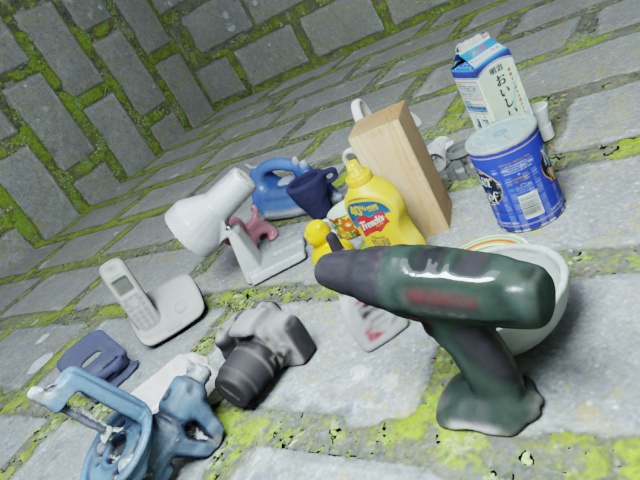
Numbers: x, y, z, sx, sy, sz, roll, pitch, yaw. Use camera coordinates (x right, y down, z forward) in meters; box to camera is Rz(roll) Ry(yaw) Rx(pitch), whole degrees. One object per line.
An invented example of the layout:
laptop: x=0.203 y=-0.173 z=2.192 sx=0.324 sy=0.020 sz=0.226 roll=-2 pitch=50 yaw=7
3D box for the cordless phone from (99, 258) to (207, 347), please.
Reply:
cordless phone: x=-0.318 y=0.098 z=1.094 sx=0.147 sy=0.185 sz=0.094 roll=-33 pitch=23 yaw=-5

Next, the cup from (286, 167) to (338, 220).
cup: x=-0.002 y=-0.099 z=1.233 sx=0.117 sy=0.095 sz=0.091 roll=-26 pitch=23 yaw=9

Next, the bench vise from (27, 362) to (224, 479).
bench vise: x=-0.239 y=0.217 z=0.712 sx=0.121 sy=0.220 sz=0.208 roll=-12 pitch=29 yaw=36

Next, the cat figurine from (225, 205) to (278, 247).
cat figurine: x=-0.172 y=-0.024 z=1.254 sx=0.128 sy=0.118 sz=0.067 roll=-43 pitch=26 yaw=-28

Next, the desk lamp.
desk lamp: x=-0.163 y=-0.021 z=1.115 sx=0.203 sy=0.214 sz=0.118 roll=-28 pitch=23 yaw=6

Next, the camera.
camera: x=-0.103 y=0.161 z=0.818 sx=0.142 sy=0.101 sz=0.137 roll=-9 pitch=31 yaw=41

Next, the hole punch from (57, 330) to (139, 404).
hole punch: x=-0.410 y=0.229 z=1.056 sx=0.109 sy=0.091 sz=0.100 roll=-44 pitch=27 yaw=-29

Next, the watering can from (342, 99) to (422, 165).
watering can: x=0.123 y=-0.204 z=1.171 sx=0.173 sy=0.194 sz=0.100 roll=-28 pitch=23 yaw=4

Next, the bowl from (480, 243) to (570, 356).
bowl: x=0.205 y=0.080 z=0.650 sx=0.167 sy=0.075 sz=0.167 roll=-25 pitch=24 yaw=12

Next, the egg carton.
egg carton: x=-0.214 y=0.234 z=0.841 sx=0.150 sy=0.069 sz=0.107 roll=-39 pitch=25 yaw=-19

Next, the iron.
iron: x=-0.070 y=-0.137 z=1.334 sx=0.257 sy=0.142 sz=0.119 roll=-6 pitch=33 yaw=43

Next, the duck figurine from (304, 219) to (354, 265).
duck figurine: x=0.009 y=0.004 z=1.023 sx=0.078 sy=0.086 sz=0.104 roll=-40 pitch=25 yaw=-21

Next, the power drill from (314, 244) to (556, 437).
power drill: x=0.121 y=0.090 z=0.556 sx=0.228 sy=0.209 sz=0.076 roll=-9 pitch=31 yaw=41

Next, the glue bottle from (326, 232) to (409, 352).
glue bottle: x=0.049 y=0.061 z=0.745 sx=0.078 sy=0.173 sz=0.037 roll=-35 pitch=24 yaw=-10
